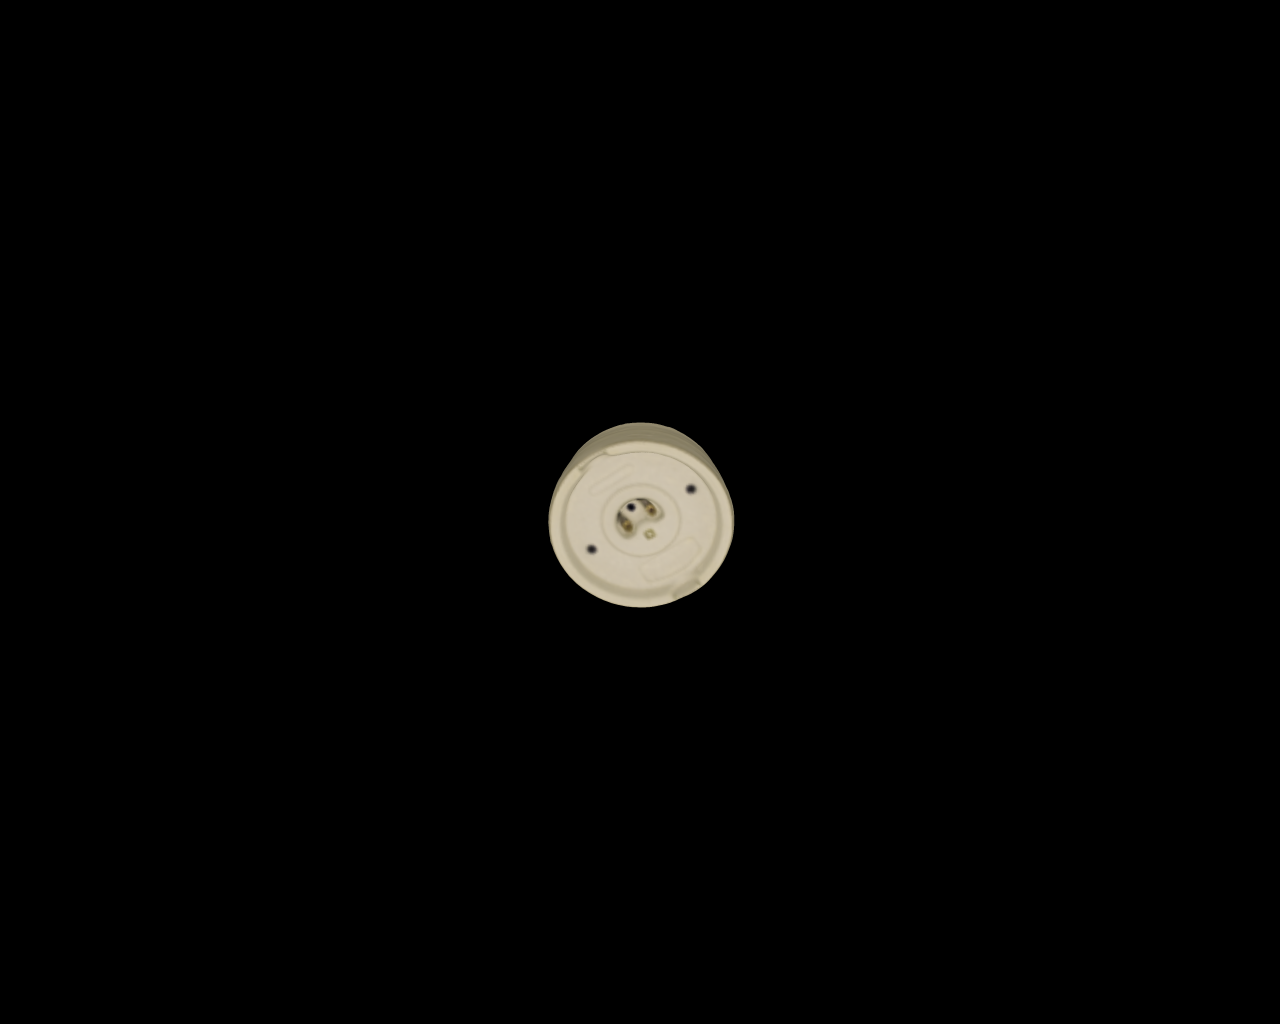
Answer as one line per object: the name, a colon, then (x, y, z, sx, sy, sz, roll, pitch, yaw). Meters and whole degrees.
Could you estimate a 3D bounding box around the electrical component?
electrical component: (0.001, -0.003, 0.650, 0.108, 0.108, 0.060, 0, 23, 0)
